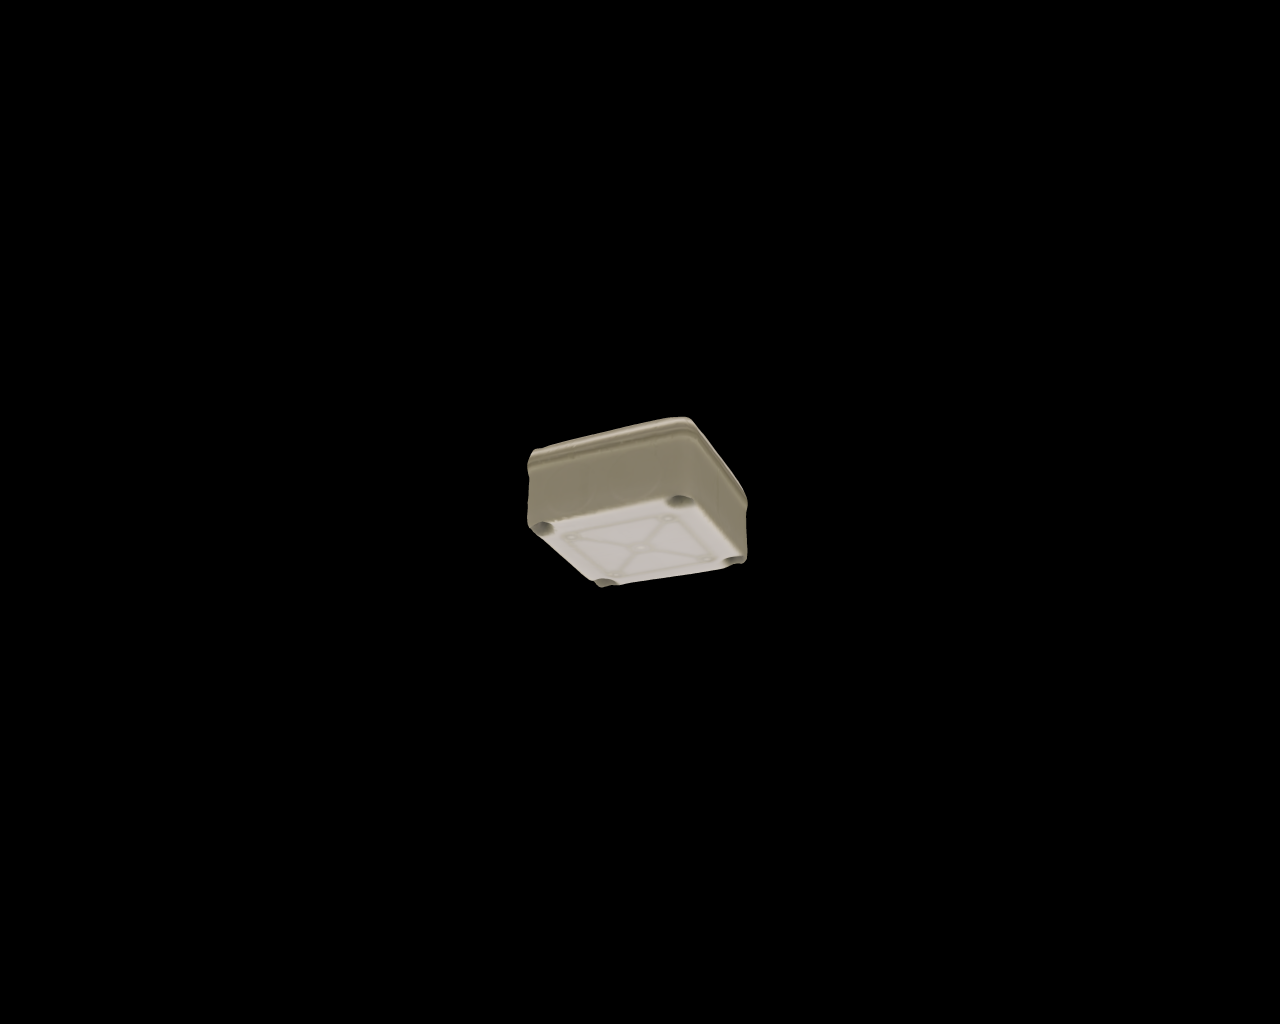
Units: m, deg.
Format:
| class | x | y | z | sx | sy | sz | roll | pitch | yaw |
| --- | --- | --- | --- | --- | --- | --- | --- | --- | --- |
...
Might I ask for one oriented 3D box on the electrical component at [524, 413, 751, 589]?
| class | x | y | z | sx | sy | sz | roll | pitch | yaw |
| --- | --- | --- | --- | --- | --- | --- | --- | --- | --- |
| electrical component | 0.001 | -0.003 | 0.650 | 0.109 | 0.056 | 0.108 | -11 | -29 | 21 |
